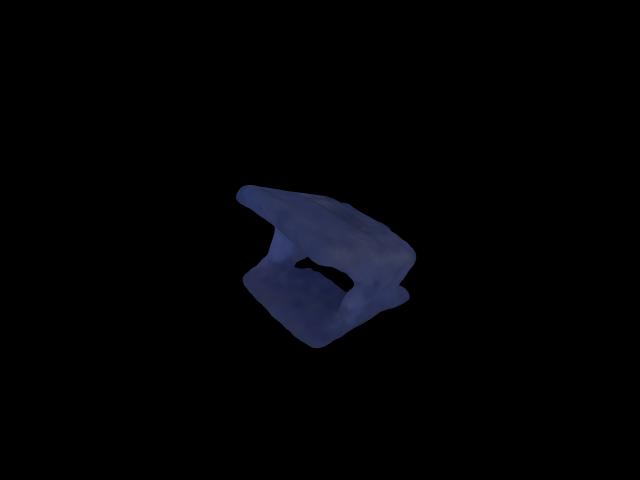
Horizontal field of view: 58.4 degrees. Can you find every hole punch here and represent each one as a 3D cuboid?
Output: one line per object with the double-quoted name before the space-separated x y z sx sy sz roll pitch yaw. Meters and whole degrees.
"hole punch" 0.004 0.001 0.400 0.101 0.091 0.108 -24 41 -31
